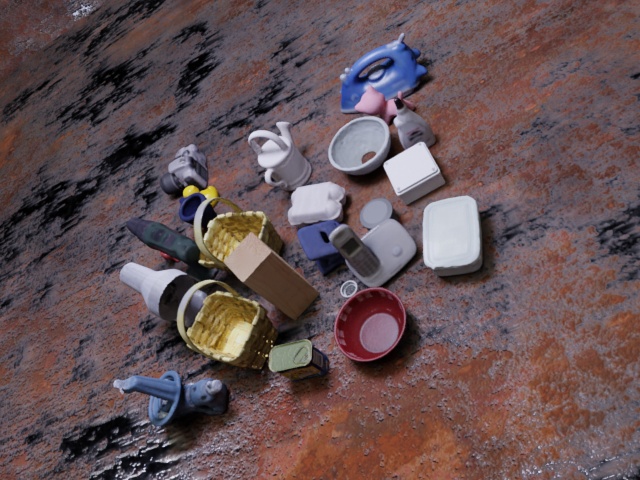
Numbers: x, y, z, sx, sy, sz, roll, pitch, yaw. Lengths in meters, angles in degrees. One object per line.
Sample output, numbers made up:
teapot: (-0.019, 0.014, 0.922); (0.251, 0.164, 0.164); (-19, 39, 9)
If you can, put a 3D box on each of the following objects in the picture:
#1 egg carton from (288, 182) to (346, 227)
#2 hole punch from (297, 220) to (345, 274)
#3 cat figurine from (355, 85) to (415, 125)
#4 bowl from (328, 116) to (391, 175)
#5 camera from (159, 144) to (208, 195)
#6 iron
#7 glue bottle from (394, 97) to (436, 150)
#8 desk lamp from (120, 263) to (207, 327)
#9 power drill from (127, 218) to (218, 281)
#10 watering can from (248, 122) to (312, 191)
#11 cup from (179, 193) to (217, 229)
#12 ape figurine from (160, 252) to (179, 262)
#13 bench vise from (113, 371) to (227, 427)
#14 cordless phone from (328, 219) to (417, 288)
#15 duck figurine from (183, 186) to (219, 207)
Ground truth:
egg carton: (-0.007, -0.085, 1.415); (0.150, 0.070, 0.107); (-8, 57, 29)
hole punch: (0.012, 0.005, 1.329); (0.101, 0.091, 0.108); (-34, 48, 9)
cat figurine: (0.159, -0.344, 1.446); (0.127, 0.118, 0.067); (-6, 58, 30)
bowl: (0.109, -0.222, 1.427); (0.167, 0.075, 0.167); (-16, 53, 23)
camera: (-0.423, -0.208, 1.744); (0.136, 0.101, 0.143); (-24, 51, 18)
iron: (0.141, -0.435, 1.501); (0.258, 0.142, 0.118); (-24, 50, 18)
glue bottle: (0.207, -0.270, 1.329); (0.078, 0.174, 0.037); (-31, 49, 12)
desk lamp: (-0.378, 0.134, 1.412); (0.202, 0.214, 0.118); (15, 70, 39)
power drill: (-0.369, 0.027, 1.481); (0.228, 0.209, 0.076); (16, 71, 39)
watering can: (-0.111, -0.227, 1.492); (0.100, 0.195, 0.172); (-20, 52, 21)
cup: (-0.340, -0.076, 1.607); (0.117, 0.095, 0.092); (27, 78, 41)
ape figurine: (-0.426, 0.010, 1.608); (0.078, 0.092, 0.076); (-44, 47, 0)
bench vise: (-0.321, 0.322, 1.247); (0.207, 0.220, 0.121); (-33, 48, 10)
cordless phone: (0.108, 0.005, 1.203); (0.147, 0.186, 0.094); (-43, 47, 1)
duck figurine: (-0.353, -0.126, 1.654); (0.104, 0.086, 0.077); (-37, 48, 7)
